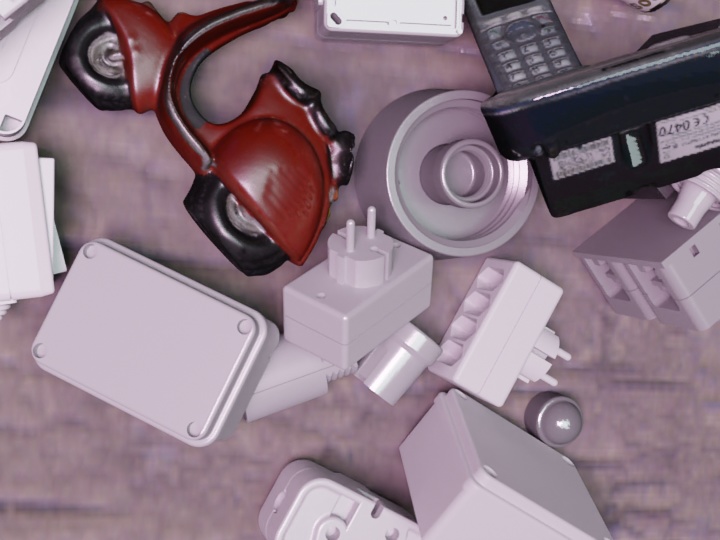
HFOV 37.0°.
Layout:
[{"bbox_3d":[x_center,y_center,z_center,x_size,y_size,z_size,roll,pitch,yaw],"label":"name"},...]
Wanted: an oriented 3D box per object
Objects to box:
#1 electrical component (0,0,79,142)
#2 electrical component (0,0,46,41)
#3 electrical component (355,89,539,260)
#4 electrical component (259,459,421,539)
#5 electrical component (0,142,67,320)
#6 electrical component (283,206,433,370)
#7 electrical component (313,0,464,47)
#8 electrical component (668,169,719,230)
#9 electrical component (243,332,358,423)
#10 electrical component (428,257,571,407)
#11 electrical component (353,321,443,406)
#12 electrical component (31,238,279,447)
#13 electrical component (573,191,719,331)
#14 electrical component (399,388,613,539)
[{"bbox_3d":[-0.198,-0.132,0.569,0.078,0.057,0.113,22,87,-18],"label":"electrical component"},{"bbox_3d":[-0.189,-0.134,0.509,0.095,0.059,0.053,-43,105,-10],"label":"electrical component"},{"bbox_3d":[0.057,-0.058,0.651,0.108,0.060,0.108,-1,94,-17],"label":"electrical component"},{"bbox_3d":[-0.010,0.157,0.648,0.095,0.059,0.053,30,85,-17],"label":"electrical component"},{"bbox_3d":[-0.192,-0.019,0.577,0.061,0.062,0.096,-7,96,-16],"label":"electrical component"},{"bbox_3d":[0.000,0.000,0.614,0.083,0.047,0.075,-34,137,-41],"label":"electrical component"},{"bbox_3d":[0.009,-0.166,0.632,0.096,0.061,0.061,1,94,-10],"label":"electrical component"},{"bbox_3d":[0.200,-0.053,0.617,0.043,0.043,0.062,35,84,-16],"label":"electrical component"},{"bbox_3d":[-0.036,0.057,0.640,0.081,0.043,0.043,-19,99,-15],"label":"electrical component"},{"bbox_3d":[0.100,0.047,0.679,0.076,0.047,0.083,31,85,-17],"label":"electrical component"},{"bbox_3d":[0.022,0.055,0.661,0.040,0.040,0.046,40,87,-16],"label":"electrical component"},{"bbox_3d":[-0.110,0.039,0.587,0.113,0.057,0.078,25,86,9],"label":"electrical component"},{"bbox_3d":[0.245,-0.040,0.687,0.186,0.105,0.060,-38,104,-11],"label":"electrical component"},{"bbox_3d":[0.086,0.138,0.646,0.109,0.108,0.056,33,105,-17],"label":"electrical component"}]
